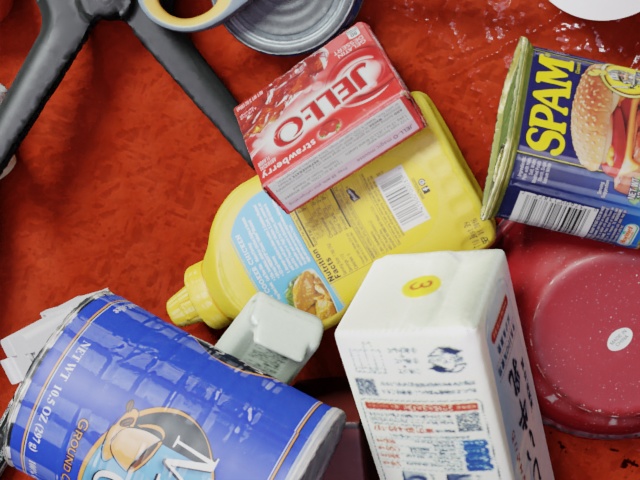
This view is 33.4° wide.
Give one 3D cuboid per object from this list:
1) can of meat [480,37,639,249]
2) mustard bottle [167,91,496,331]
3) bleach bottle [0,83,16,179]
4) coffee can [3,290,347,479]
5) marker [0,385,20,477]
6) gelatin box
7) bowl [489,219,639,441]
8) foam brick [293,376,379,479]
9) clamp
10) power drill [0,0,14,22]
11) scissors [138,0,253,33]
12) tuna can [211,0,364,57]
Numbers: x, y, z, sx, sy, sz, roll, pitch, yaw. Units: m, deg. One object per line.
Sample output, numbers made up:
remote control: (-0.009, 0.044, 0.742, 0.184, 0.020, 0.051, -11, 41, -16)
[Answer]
can of meat: (0.134, -0.049, 0.552, 0.084, 0.102, 0.057, 14, 144, 3)
mustard bottle: (-0.004, 0.001, 0.605, 0.192, 0.058, 0.096, -28, 96, 14)
bleach bottle: (-0.244, 0.019, 0.649, 0.102, 0.068, 0.251, 27, 102, -2)
coffee can: (-0.071, 0.102, 0.541, 0.140, 0.102, 0.103, 26, 105, 11)
marker: (-0.208, 0.139, 0.690, 0.020, 0.020, 0.121, 32, 106, 1)
gelatin box: (0.003, -0.066, 0.564, 0.089, 0.073, 0.030, -33, 133, 10)
bowl: (0.162, 0.045, 0.589, 0.162, 0.055, 0.162, 2, 103, 9)
foam brick: (0.006, 0.116, 0.619, 0.053, 0.078, 0.051, -5, 102, 12)
clamp: (-0.109, -0.129, 0.600, 0.164, 0.036, 0.210, 2, 96, -9)
power drill: (-0.275, -0.200, 0.610, 0.184, 0.057, 0.187, -6, 103, 14)
scissors: (-0.012, -0.133, 0.564, 0.202, 0.016, 0.096, 25, 104, 3)
tuna can: (-0.018, -0.145, 0.590, 0.086, 0.033, 0.086, 2, 103, 8)
